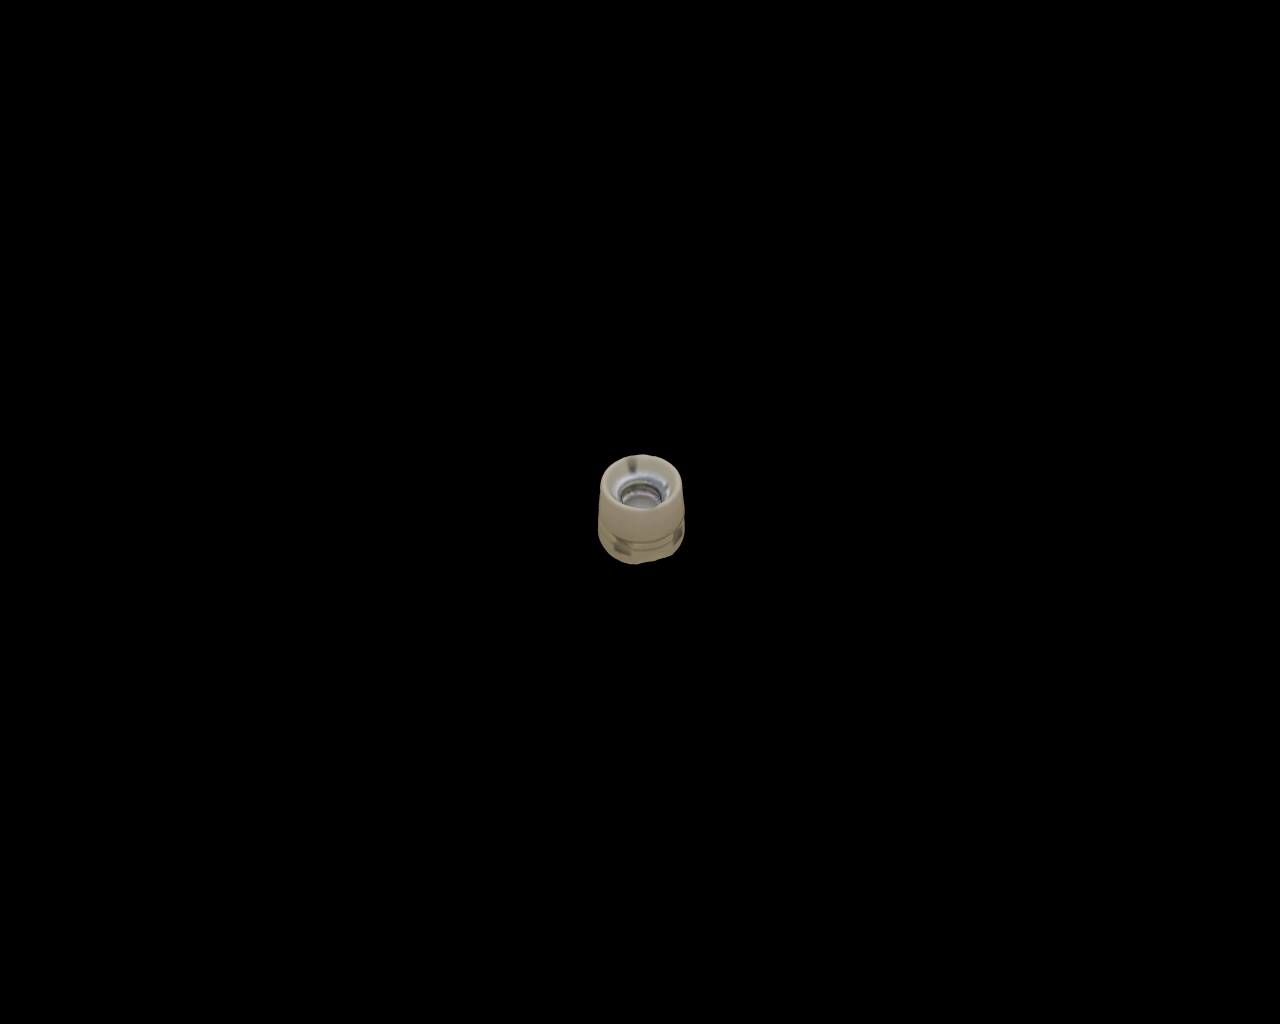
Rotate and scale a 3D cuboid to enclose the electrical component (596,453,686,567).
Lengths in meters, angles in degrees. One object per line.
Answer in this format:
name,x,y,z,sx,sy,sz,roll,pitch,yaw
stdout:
electrical component,0.001,-0.003,0.650,0.055,0.055,0.047,0,-43,0
